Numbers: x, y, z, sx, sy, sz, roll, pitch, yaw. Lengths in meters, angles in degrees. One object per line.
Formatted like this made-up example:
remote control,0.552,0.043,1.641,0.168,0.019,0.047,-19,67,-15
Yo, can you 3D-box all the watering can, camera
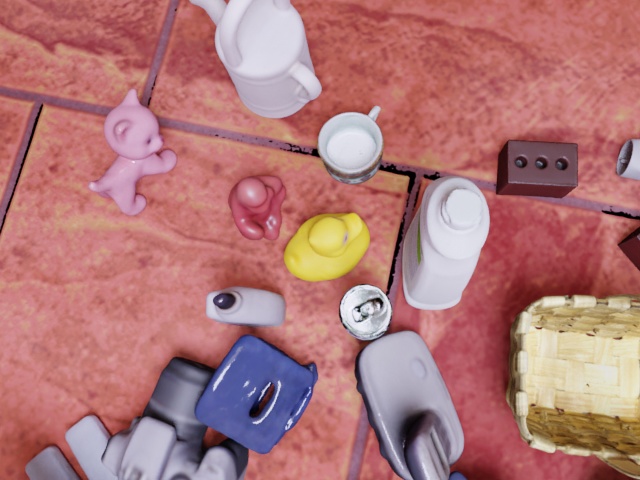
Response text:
watering can,-0.071,-0.222,0.636,0.172,0.194,0.101,19,81,8
camera,-0.143,0.204,0.608,0.143,0.101,0.137,20,81,8

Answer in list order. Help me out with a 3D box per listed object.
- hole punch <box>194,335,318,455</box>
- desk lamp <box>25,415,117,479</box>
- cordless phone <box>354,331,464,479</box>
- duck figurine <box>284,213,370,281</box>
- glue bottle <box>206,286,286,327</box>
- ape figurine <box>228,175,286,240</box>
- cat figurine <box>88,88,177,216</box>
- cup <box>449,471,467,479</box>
hole punch,-0.064,0.164,0.614,0.101,0.091,0.109,31,83,10
desk lamp,-0.248,0.289,0.543,0.118,0.213,0.203,-40,79,-3
cordless phone,0.088,0.163,0.554,0.094,0.185,0.147,-24,78,0
duck figurine,0.006,0.002,0.642,0.104,0.086,0.077,-27,78,-1
glue bottle,-0.083,0.069,0.592,0.078,0.173,0.037,-3,79,5
ape figurine,-0.073,-0.044,0.654,0.076,0.092,0.078,43,86,11
cat figurine,-0.224,-0.103,0.665,0.067,0.118,0.128,31,83,10
cup,0.161,0.280,0.572,0.091,0.095,0.117,-34,78,-2
